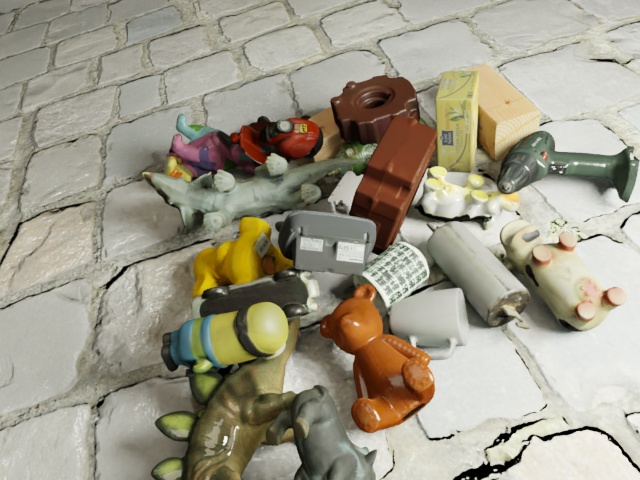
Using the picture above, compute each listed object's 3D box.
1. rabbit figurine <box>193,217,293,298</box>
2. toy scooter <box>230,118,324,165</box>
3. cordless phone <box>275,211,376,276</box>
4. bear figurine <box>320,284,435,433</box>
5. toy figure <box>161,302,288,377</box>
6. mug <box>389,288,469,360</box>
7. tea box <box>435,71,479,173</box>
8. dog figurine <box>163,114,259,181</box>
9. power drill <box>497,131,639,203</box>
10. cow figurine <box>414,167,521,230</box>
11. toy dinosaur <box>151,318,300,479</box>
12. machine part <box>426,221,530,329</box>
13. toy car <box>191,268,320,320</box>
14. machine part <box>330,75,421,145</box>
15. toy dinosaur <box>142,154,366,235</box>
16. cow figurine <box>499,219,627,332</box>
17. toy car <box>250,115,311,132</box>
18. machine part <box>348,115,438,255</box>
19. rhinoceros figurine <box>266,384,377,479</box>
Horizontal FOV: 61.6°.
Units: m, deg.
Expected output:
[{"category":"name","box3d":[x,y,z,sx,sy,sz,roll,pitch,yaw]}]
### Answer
[{"category":"rabbit figurine","box3d":[-0.155,0.056,0.937,0.173,0.121,0.162,-1,55,35]},{"category":"toy scooter","box3d":[-0.092,-0.191,1.038,0.184,0.135,0.075,-15,66,42]},{"category":"cordless phone","box3d":[-0.001,-0.003,0.875,0.147,0.088,0.184,7,4,-15]},{"category":"bear figurine","box3d":[0.069,0.149,0.733,0.120,0.131,0.196,-38,63,7]},{"category":"toy figure","box3d":[-0.131,0.137,0.739,0.180,0.089,0.082,-11,82,6]},{"category":"mug","box3d":[0.157,0.127,0.785,0.107,0.080,0.109,-8,50,25]},{"category":"tea box","box3d":[0.262,-0.222,1.021,0.068,0.169,0.098,5,47,20]},{"category":"dog figurine","box3d":[-0.220,-0.172,1.171,0.219,0.191,0.108,16,41,-15]},{"category":"power drill","box3d":[0.419,-0.117,0.916,0.208,0.085,0.232,6,30,23]},{"category":"cow figurine","box3d":[0.254,-0.061,0.935,0.167,0.098,0.068,15,45,4]},{"category":"toy dinosaur","box3d":[-0.104,0.236,0.735,0.199,0.104,0.471,7,38,28]},{"category":"machine part","box3d":[0.241,0.049,0.832,0.079,0.079,0.243,-26,45,-9]},{"category":"toy car","box3d":[-0.099,0.096,0.819,0.202,0.056,0.073,-14,75,6]},{"category":"machine part","box3d":[0.108,-0.258,1.050,0.179,0.056,0.179,-9,44,9]},{"category":"toy dinosaur","box3d":[-0.126,-0.093,1.045,0.405,0.131,0.192,-10,7,-14]},{"category":"cow figurine","box3d":[0.338,0.047,0.789,0.085,0.127,0.195,-27,60,-9]},{"category":"toy car","box3d":[-0.101,-0.243,1.226,0.202,0.053,0.089,8,46,38]},{"category":"machine part","box3d":[0.121,-0.089,0.907,0.087,0.200,0.201,23,54,8]},{"category":"rhinoceros figurine","box3d":[0.017,0.267,0.631,0.073,0.190,0.112,-32,-6,37]}]
